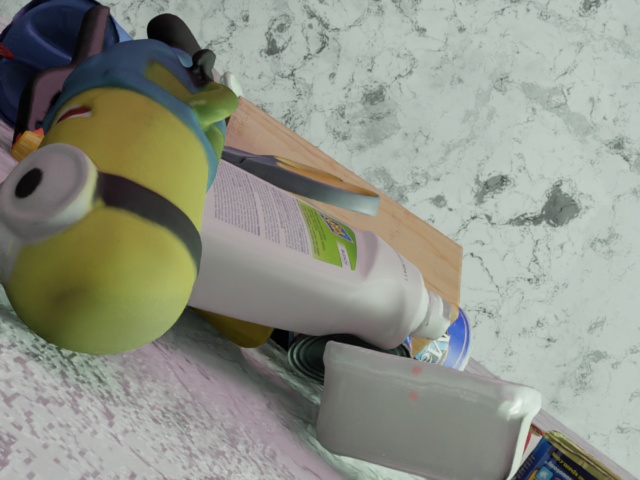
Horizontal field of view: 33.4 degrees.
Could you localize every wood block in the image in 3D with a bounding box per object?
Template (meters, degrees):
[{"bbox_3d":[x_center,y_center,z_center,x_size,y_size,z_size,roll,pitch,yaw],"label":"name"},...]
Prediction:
[{"bbox_3d":[-0.005,0.001,0.779,0.206,0.091,0.090,34,34,-15],"label":"wood block"}]

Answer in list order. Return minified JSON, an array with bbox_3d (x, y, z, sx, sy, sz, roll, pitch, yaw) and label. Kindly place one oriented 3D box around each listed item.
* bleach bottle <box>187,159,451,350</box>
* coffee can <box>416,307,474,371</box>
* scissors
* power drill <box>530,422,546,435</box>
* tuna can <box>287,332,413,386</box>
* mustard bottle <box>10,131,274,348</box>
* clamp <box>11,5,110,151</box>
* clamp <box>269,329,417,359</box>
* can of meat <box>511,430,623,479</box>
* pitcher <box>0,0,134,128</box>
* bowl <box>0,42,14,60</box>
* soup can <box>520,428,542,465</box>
[{"bbox_3d":[-0.026,0.012,0.614,0.250,0.068,0.102,23,33,-27],"label":"bleach bottle"},{"bbox_3d":[0.067,0.079,1.027,0.140,0.103,0.103,34,3,-40],"label":"coffee can"},{"bbox_3d":[-0.059,-0.054,0.677,0.201,0.016,0.096,18,7,-5],"label":"scissors"},{"bbox_3d":[0.194,0.206,0.881,0.184,0.057,0.188,35,2,-14],"label":"power drill"},{"bbox_3d":[0.021,0.069,0.730,0.086,0.086,0.033,35,44,-36],"label":"tuna can"},{"bbox_3d":[-0.109,-0.006,0.675,0.191,0.058,0.096,35,2,-16],"label":"mustard bottle"},{"bbox_3d":[-0.176,-0.108,0.856,0.120,0.171,0.039,38,-42,-9],"label":"clamp"},{"bbox_3d":[0.033,0.103,0.838,0.209,0.036,0.165,32,11,-30],"label":"clamp"},{"bbox_3d":[0.135,0.161,0.554,0.102,0.084,0.057,37,3,22],"label":"can of meat"},{"bbox_3d":[-0.196,-0.119,1.032,0.145,0.149,0.242,10,-11,20],"label":"pitcher"},{"bbox_3d":[-0.329,-0.173,0.854,0.162,0.055,0.162,36,2,-2],"label":"bowl"},{"bbox_3d":[0.125,0.156,0.741,0.102,0.068,0.068,37,2,0],"label":"soup can"}]
